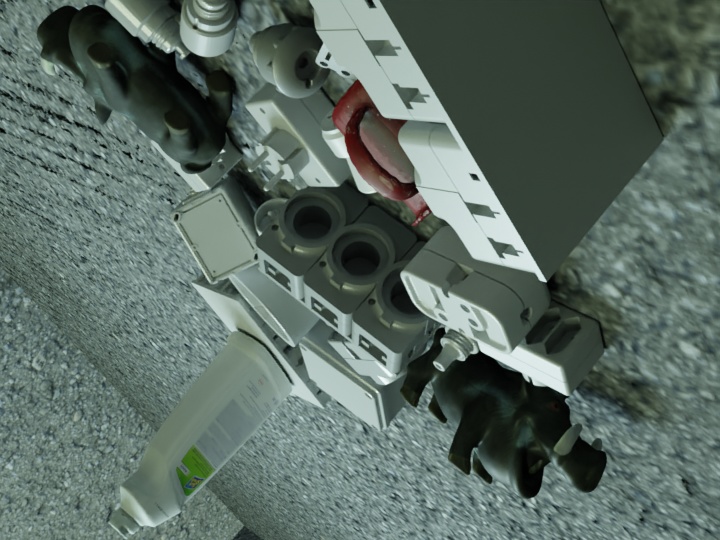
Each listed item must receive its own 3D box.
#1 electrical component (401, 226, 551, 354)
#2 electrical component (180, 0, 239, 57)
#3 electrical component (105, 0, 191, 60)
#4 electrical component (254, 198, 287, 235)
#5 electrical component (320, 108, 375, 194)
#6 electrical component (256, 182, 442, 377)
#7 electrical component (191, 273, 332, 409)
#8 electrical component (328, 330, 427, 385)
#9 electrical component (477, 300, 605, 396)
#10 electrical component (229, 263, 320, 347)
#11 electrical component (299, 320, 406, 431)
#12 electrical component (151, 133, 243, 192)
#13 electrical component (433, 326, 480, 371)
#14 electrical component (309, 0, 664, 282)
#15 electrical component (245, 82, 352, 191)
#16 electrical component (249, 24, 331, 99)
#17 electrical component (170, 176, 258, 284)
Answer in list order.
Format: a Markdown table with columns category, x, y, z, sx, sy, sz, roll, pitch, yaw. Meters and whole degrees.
| category | x | y | z | sx | sy | sz | roll | pitch | yaw |
| --- | --- | --- | --- | --- | --- | --- | --- | --- | --- |
| electrical component | 0.086 | 0.010 | 0.772 | 0.095 | 0.059 | 0.053 | 26 | 155 | 38 |
| electrical component | -0.106 | -0.183 | 0.762 | 0.040 | 0.040 | 0.078 | 42 | 161 | 2 |
| electrical component | -0.163 | -0.197 | 0.842 | 0.078 | 0.040 | 0.040 | 45 | 161 | -8 |
| electrical component | -0.070 | -0.028 | 1.020 | 0.043 | 0.043 | 0.081 | 33 | 159 | 25 |
| electrical component | 0.004 | -0.088 | 0.744 | 0.045 | 0.045 | 0.055 | 13 | 145 | 54 |
| electrical component | 0.000 | 0.000 | 0.871 | 0.150 | 0.089 | 0.061 | 37 | 160 | 14 |
| electrical component | -0.098 | 0.067 | 1.250 | 0.105 | 0.060 | 0.186 | 17 | 149 | 51 |
| electrical component | 0.019 | 0.071 | 1.040 | 0.059 | 0.053 | 0.095 | 48 | 160 | -15 |
| electrical component | 0.135 | 0.061 | 0.802 | 0.083 | 0.047 | 0.075 | 27 | 154 | 37 |
| electrical component | -0.081 | 0.019 | 1.106 | 0.108 | 0.060 | 0.108 | 46 | 170 | 11 |
| electrical component | -0.004 | 0.107 | 1.158 | 0.109 | 0.056 | 0.108 | 34 | 159 | 22 |
| electrical component | -0.142 | -0.112 | 0.972 | 0.065 | 0.047 | 0.077 | 49 | 159 | -18 |
| electrical component | 0.083 | 0.056 | 0.873 | 0.035 | 0.061 | 0.035 | 37 | 160 | 16 |
| electrical component | 0.060 | -0.100 | 0.516 | 0.060 | 0.105 | 0.186 | 16 | 147 | 52 |
| electrical component | -0.051 | -0.092 | 0.796 | 0.083 | 0.075 | 0.047 | 51 | 159 | -24 |
| electrical component | -0.052 | -0.147 | 0.732 | 0.062 | 0.048 | 0.048 | 33 | 160 | 44 |
| electrical component | -0.137 | -0.046 | 1.046 | 0.096 | 0.062 | 0.061 | 61 | -167 | -15 |
